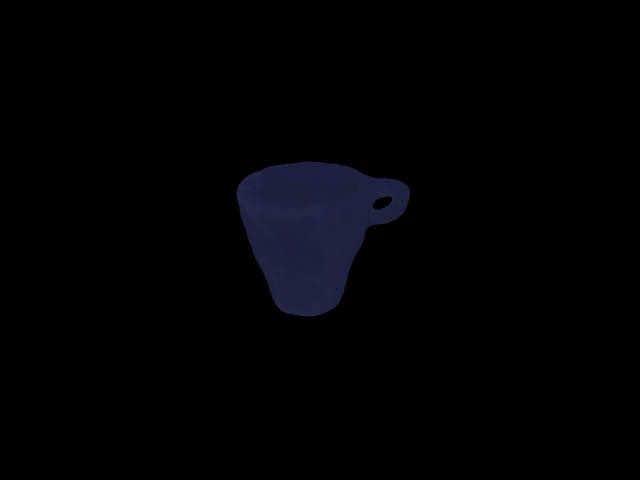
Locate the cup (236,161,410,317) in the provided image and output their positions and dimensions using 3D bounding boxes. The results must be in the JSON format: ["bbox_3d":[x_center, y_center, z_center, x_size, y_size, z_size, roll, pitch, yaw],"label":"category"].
[{"bbox_3d":[0.004,0.001,0.400,0.118,0.095,0.091,-6,28,-11],"label":"cup"}]
